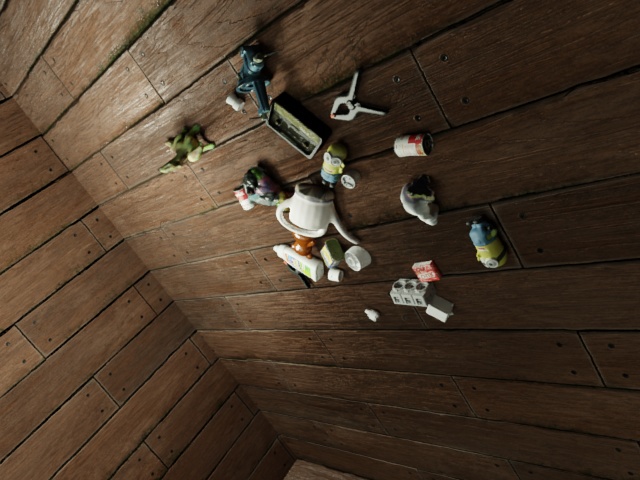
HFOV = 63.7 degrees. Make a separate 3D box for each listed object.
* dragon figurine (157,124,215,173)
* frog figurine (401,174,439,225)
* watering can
[{"bbox_3d":[-0.606,-0.373,2.195,0.409,0.248,0.120,-2,129,41],"label":"dragon figurine"},{"bbox_3d":[0.327,-0.113,1.688,0.140,0.123,0.156,57,167,41],"label":"frog figurine"},{"bbox_3d":[0.006,-0.100,1.996,0.347,0.106,0.219,13,124,-1],"label":"watering can"}]
